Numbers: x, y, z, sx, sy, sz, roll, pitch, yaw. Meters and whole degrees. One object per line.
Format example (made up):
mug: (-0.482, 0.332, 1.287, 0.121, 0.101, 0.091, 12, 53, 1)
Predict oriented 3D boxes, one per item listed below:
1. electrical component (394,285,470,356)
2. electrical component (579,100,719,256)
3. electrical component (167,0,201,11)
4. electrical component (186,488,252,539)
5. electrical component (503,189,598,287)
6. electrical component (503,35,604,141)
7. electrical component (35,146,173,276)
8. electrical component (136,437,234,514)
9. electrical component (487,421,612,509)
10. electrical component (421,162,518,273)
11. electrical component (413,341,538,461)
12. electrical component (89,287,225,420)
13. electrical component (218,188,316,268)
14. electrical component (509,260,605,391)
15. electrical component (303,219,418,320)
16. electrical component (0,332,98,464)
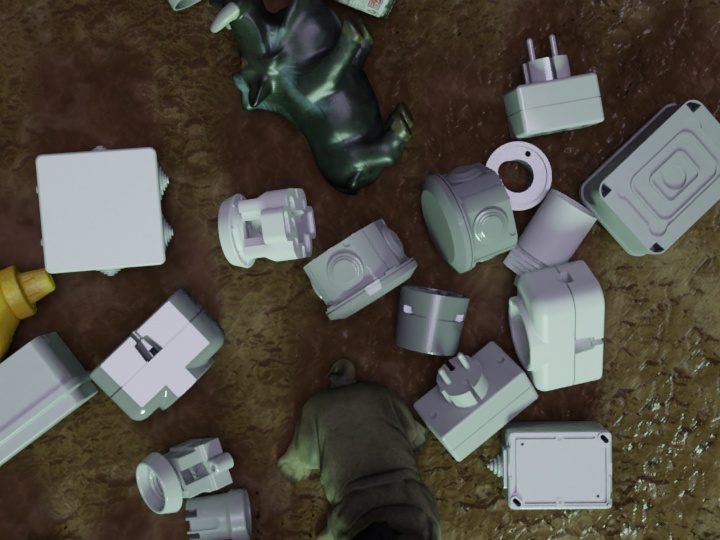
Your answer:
electrical component: (0.055, 0.040, 0.849, 0.055, 0.055, 0.047, 9, 94, -7)
electrical component: (0.242, -0.073, 0.865, 0.113, 0.057, 0.078, -43, 96, -4)
electrical component: (-0.130, -0.253, 0.825, 0.079, 0.043, 0.077, -32, 94, -5)
electrical component: (-0.110, 0.193, 0.842, 0.046, 0.040, 0.040, -7, 92, 0)
electrical component: (0.149, -0.019, 0.861, 0.043, 0.043, 0.081, 30, 105, -6)
electrical component: (0.151, -0.148, 0.858, 0.066, 0.047, 0.076, -11, 92, -6)
electrical component: (-0.195, -0.045, 0.821, 0.100, 0.048, 0.099, -5, 92, -6)
electrical component: (-0.137, 0.156, 0.823, 0.055, 0.066, 0.048, -20, 94, -39)
electrical component: (0.149, 0.155, 0.862, 0.096, 0.061, 0.061, -1, 91, 1)
electrical component: (0.083, -0.042, 0.838, 0.051, 0.080, 0.080, -20, 94, -11)
electrical component: (0.084, 0.092, 0.839, 0.083, 0.047, 0.075, -38, 132, -4)
electrical component: (-0.152, 0.067, 0.826, 0.095, 0.054, 0.059, -44, 96, -4)
electrical component: (-0.073, -0.032, 0.825, 0.057, 0.078, 0.058, -7, 92, 15)
electrical component: (0.153, 0.045, 0.844, 0.059, 0.053, 0.095, -12, 126, -6)
electrical component: (0.000, 0.000, 0.829, 0.080, 0.080, 0.051, -32, 89, -5)
electrical component: (-0.260, 0.103, 0.803, 0.113, 0.078, 0.057, -37, 92, -4)
